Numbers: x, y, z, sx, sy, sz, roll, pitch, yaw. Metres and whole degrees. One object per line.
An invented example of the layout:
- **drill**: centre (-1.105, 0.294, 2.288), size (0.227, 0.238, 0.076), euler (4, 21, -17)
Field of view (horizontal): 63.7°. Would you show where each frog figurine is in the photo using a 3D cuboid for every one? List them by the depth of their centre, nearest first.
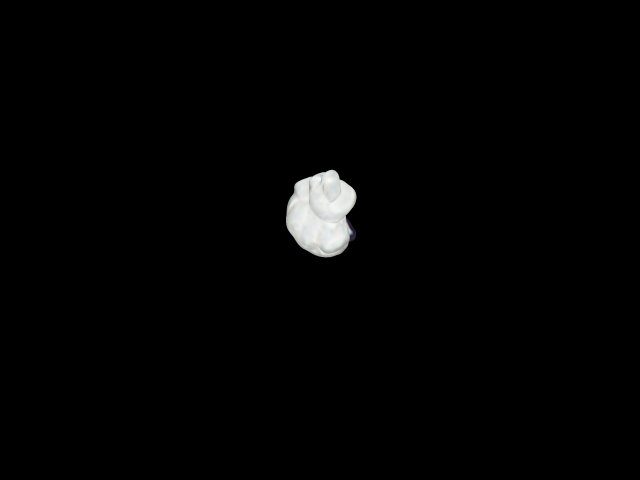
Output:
- **frog figurine**: centre (0.003, -0.043, 0.850), size (0.123, 0.138, 0.158), euler (-18, -10, -3)
